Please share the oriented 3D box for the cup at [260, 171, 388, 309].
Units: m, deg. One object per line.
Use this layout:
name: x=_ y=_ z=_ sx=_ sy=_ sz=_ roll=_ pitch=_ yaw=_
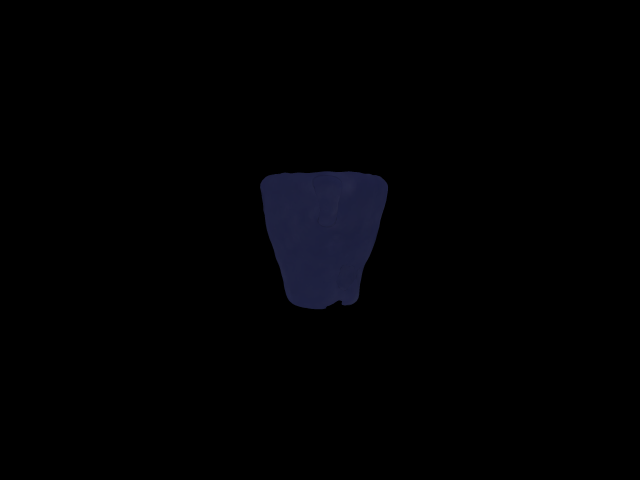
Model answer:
cup: x=0.004 y=0.001 z=0.400 sx=0.091 sy=0.095 sz=0.117 roll=0 pitch=2 yaw=-3
